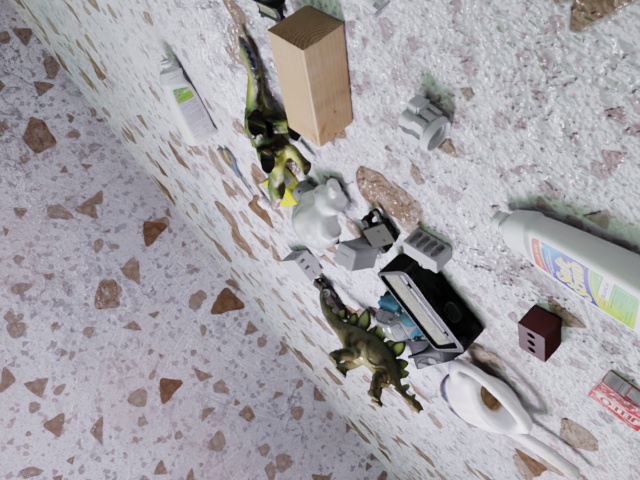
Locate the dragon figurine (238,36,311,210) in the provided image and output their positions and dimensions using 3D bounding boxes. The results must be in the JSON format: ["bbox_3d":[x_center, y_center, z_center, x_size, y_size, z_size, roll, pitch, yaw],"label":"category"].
[{"bbox_3d":[-0.142,-0.259,1.202,0.123,0.404,0.245,-23,21,-20],"label":"dragon figurine"}]

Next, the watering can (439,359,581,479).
[{"bbox_3d":[0.411,0.404,1.182,0.105,0.348,0.222,-43,0,-19],"label":"watering can"}]

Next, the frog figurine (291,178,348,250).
[{"bbox_3d":[0.004,-0.059,1.177,0.123,0.140,0.156,-12,-27,-21],"label":"frog figurine"}]
